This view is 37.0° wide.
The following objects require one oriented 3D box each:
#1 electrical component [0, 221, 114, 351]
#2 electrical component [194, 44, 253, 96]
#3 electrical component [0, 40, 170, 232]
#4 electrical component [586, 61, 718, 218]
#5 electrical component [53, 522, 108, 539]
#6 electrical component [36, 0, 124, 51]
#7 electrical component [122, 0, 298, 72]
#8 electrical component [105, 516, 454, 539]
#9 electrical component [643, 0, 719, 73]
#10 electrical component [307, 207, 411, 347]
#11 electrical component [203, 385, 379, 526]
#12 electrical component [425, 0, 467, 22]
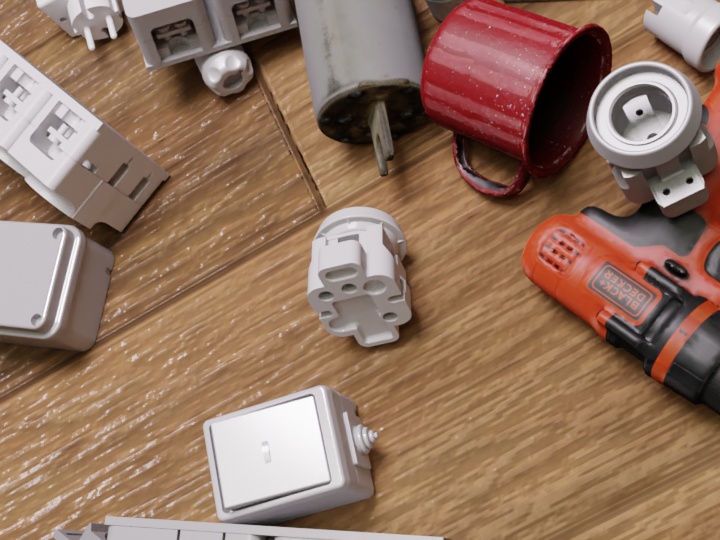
[{"bbox_3d":[-0.235,0.009,0.734,0.113,0.057,0.078,4,75,21],"label":"electrical component"},{"bbox_3d":[-0.100,-0.152,0.749,0.035,0.035,0.061,-32,63,8],"label":"electrical component"},{"bbox_3d":[-0.219,-0.096,0.743,0.150,0.089,0.061,38,88,26],"label":"electrical component"},{"bbox_3d":[0.151,-0.073,0.561,0.058,0.057,0.078,-27,64,15],"label":"electrical component"},{"bbox_3d":[-0.154,0.193,0.653,0.081,0.042,0.063,30,87,26],"label":"electrical component"},{"bbox_3d":[-0.197,-0.196,0.791,0.066,0.047,0.076,-24,67,11],"label":"electrical component"},{"bbox_3d":[-0.122,-0.239,0.744,0.105,0.060,0.186,-18,60,-3],"label":"electrical component"},{"bbox_3d":[-0.033,0.173,0.581,0.186,0.105,0.060,-1,73,20],"label":"electrical component"},{"bbox_3d":[0.197,-0.145,0.638,0.040,0.040,0.046,-46,58,1],"label":"electrical component"},{"bbox_3d":[0.000,0.000,0.645,0.058,0.078,0.057,-13,48,15],"label":"electrical component"},{"bbox_3d":[-0.037,0.108,0.628,0.096,0.061,0.061,-19,68,14],"label":"electrical component"},{"bbox_3d":[0.053,-0.188,0.688,0.044,0.065,0.044,-6,70,18],"label":"electrical component"}]
